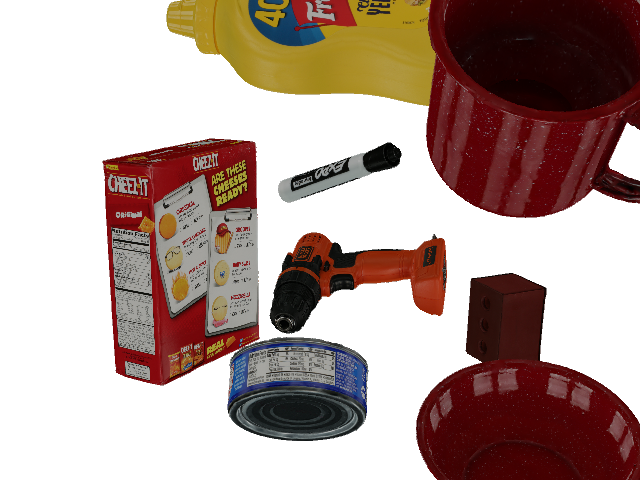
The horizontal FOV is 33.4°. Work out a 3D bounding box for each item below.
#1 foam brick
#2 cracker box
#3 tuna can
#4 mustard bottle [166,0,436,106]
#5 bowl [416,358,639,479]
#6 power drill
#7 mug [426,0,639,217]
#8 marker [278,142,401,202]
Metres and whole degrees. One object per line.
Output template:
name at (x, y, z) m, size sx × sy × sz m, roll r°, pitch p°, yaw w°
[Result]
foam brick at (0.173, 0.076, 1.002) m, size 0.051 × 0.078 × 0.053 m, roll -7°, pitch 18°, yaw -28°
cracker box at (-0.134, 0.015, 1.058) m, size 0.072 × 0.214 × 0.163 m, roll 7°, pitch 15°, yaw 31°
tuna can at (-0.014, 0.092, 0.649) m, size 0.086 × 0.033 × 0.086 m, roll 2°, pitch -31°, yaw 1°
mustard bottle at (0.003, -0.126, 0.627) m, size 0.192 × 0.096 × 0.058 m, roll 5°, pitch -39°, yaw 11°
bowl at (0.149, 0.158, 0.772) m, size 0.162 × 0.055 × 0.162 m, roll -1°, pitch 35°, yaw 0°
power drill at (0.044, 0.046, 1.190) m, size 0.188 × 0.057 × 0.184 m, roll 1°, pitch 29°, yaw 11°
mug at (0.097, -0.056, 0.439) m, size 0.117 × 0.093 × 0.081 m, roll 34°, pitch -25°, yaw 18°
marker at (0.014, -0.051, 0.816) m, size 0.020 × 0.020 × 0.121 m, roll 0°, pitch -11°, yaw -45°
